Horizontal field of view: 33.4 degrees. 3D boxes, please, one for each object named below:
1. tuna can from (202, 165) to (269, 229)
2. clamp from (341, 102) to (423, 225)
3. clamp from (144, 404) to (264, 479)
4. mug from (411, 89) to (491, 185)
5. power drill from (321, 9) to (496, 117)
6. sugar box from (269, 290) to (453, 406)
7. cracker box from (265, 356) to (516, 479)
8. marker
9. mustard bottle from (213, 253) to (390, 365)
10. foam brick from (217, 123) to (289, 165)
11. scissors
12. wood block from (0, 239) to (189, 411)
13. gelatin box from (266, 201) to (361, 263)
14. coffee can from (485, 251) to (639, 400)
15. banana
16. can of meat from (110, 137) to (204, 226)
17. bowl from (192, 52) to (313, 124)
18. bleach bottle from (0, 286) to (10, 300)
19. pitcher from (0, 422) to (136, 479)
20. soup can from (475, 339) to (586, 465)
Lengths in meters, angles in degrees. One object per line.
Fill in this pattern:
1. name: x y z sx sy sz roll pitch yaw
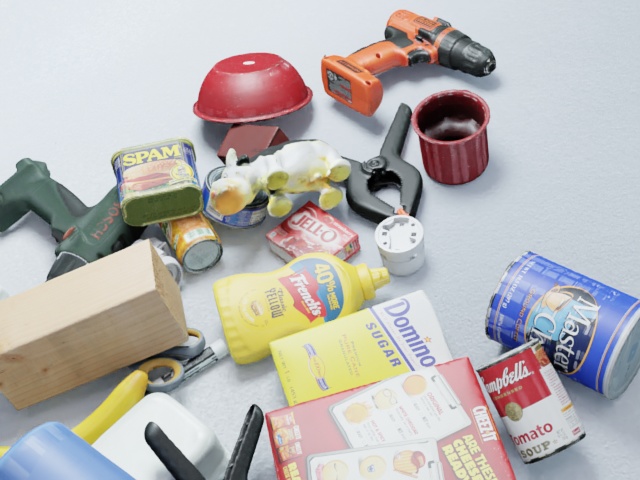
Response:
1. tuna can: -0.103 -0.053 1.298 0.086 0.034 0.086 13 37 -10
2. clamp: 0.075 -0.088 1.308 0.164 0.036 0.210 -27 46 -9
3. clamp: -0.090 0.241 1.032 0.120 0.039 0.171 -17 80 -19
4. mug: 0.164 -0.130 1.291 0.093 0.081 0.117 8 53 19
5. power drill: 0.110 -0.229 1.390 0.187 0.057 0.185 -30 43 -27
6. sugar box: 0.044 0.124 1.118 0.176 0.048 0.093 -21 66 -1
7. cracker box: 0.067 0.221 1.026 0.213 0.072 0.164 -15 49 -1
8. marker: -0.155 0.148 1.174 0.121 0.020 0.020 -32 51 -14
9. mustard bottle: -0.016 0.066 1.180 0.191 0.058 0.096 -16 71 -2
10. foam brick: -0.079 -0.109 1.338 0.078 0.051 0.053 9 63 37
11. scissors: -0.224 0.141 1.184 0.202 0.016 0.096 -13 39 11
12. wood block: -0.259 0.094 1.169 0.206 0.090 0.091 -23 40 3
13. gelatin box: -0.008 0.001 1.256 0.073 0.030 0.089 -39 53 -19
14. coffee can: 0.253 0.084 1.076 0.140 0.103 0.102 26 60 31
15. banana: -0.264 0.206 1.125 0.197 0.069 0.037 -23 6 -4
16. can of meat: -0.192 -0.068 1.265 0.102 0.057 0.084 -12 49 -6
17. bowl: -0.091 -0.206 1.397 0.162 0.055 0.162 -5 26 2
18. bleach bottle: -0.486 0.119 1.252 0.251 0.068 0.102 -9 49 9
19. pitcher: -0.189 0.284 0.952 0.243 0.145 0.149 37 64 12
20. soup can: 0.202 0.155 1.025 0.068 0.068 0.102 -25 82 -8
